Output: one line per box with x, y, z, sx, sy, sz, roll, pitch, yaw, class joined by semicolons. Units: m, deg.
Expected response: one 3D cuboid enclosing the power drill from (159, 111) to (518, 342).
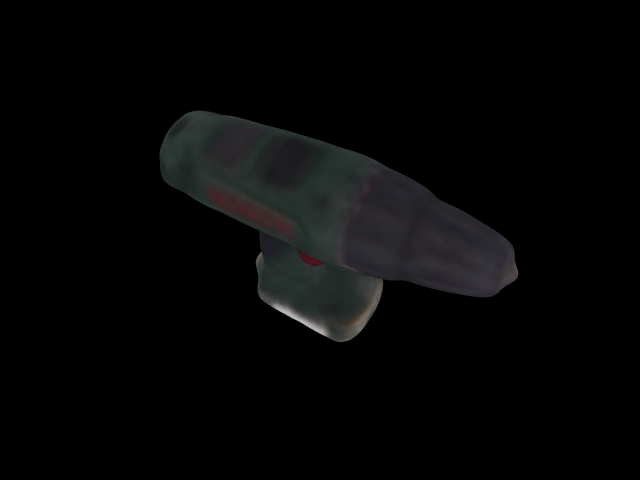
0.004;0.001;0.400;0.229;0.208;0.076;26;70;11;power drill
